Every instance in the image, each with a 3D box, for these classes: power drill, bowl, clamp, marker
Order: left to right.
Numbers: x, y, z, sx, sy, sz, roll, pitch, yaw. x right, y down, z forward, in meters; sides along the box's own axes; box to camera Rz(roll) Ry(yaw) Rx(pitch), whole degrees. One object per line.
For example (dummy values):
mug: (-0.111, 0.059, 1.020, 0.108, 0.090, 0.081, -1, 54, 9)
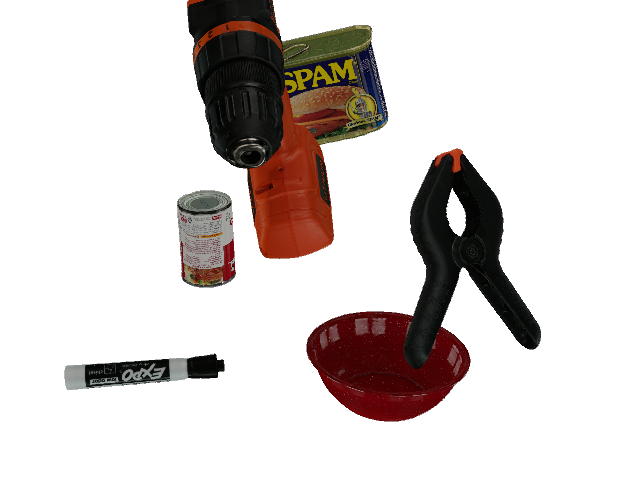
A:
marker: (-0.134, 0.101, 0.820, 0.121, 0.020, 0.020, -4, 0, -5)
power drill: (-0.035, -0.072, 0.673, 0.057, 0.184, 0.187, -10, -39, 4)
bowl: (0.065, 0.132, 1.060, 0.162, 0.055, 0.162, 3, 25, -1)
clamp: (0.103, 0.018, 0.834, 0.120, 0.171, 0.039, -15, -2, -30)

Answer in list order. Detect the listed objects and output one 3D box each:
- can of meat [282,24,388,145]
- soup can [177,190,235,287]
can of meat: (0.005, -0.135, 0.945, 0.102, 0.084, 0.057, -10, 29, 11)
soup can: (-0.140, -0.003, 1.309, 0.068, 0.102, 0.068, -1, 26, 0)
